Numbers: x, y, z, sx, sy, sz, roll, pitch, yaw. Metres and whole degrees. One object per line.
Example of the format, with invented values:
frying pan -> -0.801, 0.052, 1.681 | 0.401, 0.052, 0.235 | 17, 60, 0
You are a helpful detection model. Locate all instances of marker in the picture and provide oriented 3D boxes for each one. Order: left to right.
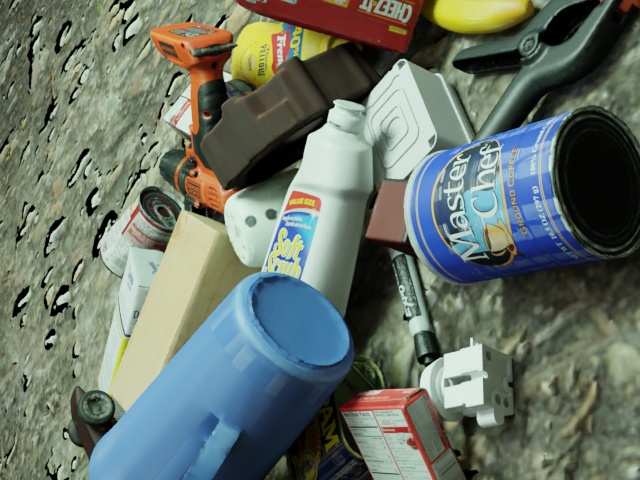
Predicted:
marker -> 0.077, 0.052, 0.875 | 0.020, 0.020, 0.121 | -44, 42, 35

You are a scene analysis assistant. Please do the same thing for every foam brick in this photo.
foam brick -> 0.086, -0.012, 0.842 | 0.051, 0.078, 0.053 | 8, 79, 57

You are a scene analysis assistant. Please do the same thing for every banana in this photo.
banana -> 0.117, -0.220, 0.936 | 0.070, 0.037, 0.198 | -57, 36, 22

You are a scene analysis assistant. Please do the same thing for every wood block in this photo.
wood block -> -0.125, 0.087, 1.084 | 0.091, 0.090, 0.206 | 29, 97, 57

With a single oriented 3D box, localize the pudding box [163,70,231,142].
pudding box -> -0.126, -0.152, 1.233 | 0.090, 0.039, 0.114 | -52, 35, -4

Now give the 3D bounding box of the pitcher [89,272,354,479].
pitcher -> -0.081, 0.146, 0.858 | 0.243, 0.144, 0.149 | -52, 52, 32

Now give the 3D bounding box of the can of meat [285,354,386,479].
can of meat -> 0.013, 0.157, 0.882 | 0.084, 0.057, 0.102 | -48, 39, 35

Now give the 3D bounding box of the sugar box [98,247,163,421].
sugar box -> -0.208, 0.107, 1.193 | 0.093, 0.048, 0.176 | -117, 43, -59

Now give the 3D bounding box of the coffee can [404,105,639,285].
coffee can -> 0.142, -0.027, 0.745 | 0.141, 0.102, 0.103 | -14, 63, 52

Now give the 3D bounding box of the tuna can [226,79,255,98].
tuna can -> -0.090, -0.128, 1.139 | 0.086, 0.033, 0.086 | 34, 138, 38

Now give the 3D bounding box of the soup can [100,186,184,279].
soup can -> -0.210, -0.006, 1.273 | 0.102, 0.068, 0.068 | -48, 40, 32

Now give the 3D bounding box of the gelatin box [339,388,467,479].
gelatin box -> 0.063, 0.154, 0.793 | 0.073, 0.030, 0.089 | -14, 104, 52

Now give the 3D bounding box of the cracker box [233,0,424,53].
cracker box -> -0.015, -0.245, 0.988 | 0.214, 0.164, 0.072 | -123, 49, -64

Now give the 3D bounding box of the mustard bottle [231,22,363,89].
mustard bottle -> -0.020, -0.185, 1.096 | 0.192, 0.058, 0.096 | 2, 87, 55

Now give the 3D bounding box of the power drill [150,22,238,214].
power drill -> -0.128, -0.126, 1.103 | 0.185, 0.057, 0.188 | 25, 128, 54

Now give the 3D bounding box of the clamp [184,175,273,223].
clamp -> -0.124, 0.001, 1.175 | 0.165, 0.036, 0.210 | 4, 77, 53

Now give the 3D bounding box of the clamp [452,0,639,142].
clamp -> 0.167, -0.131, 0.818 | 0.172, 0.039, 0.120 | -30, 52, 45

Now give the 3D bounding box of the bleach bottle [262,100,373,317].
bleach bottle -> -0.006, 0.001, 0.921 | 0.103, 0.068, 0.251 | 43, 125, 54
